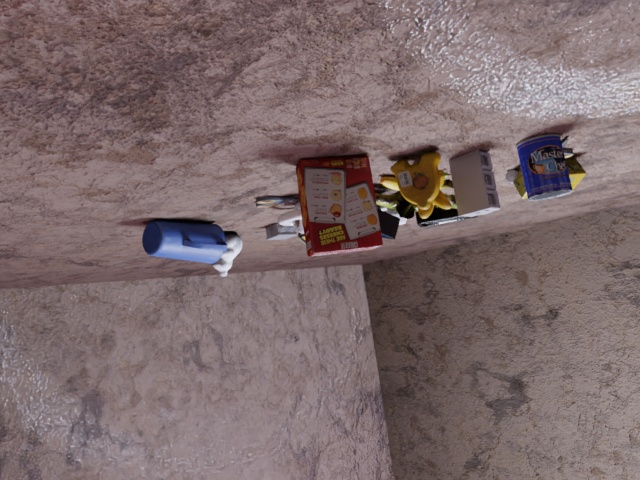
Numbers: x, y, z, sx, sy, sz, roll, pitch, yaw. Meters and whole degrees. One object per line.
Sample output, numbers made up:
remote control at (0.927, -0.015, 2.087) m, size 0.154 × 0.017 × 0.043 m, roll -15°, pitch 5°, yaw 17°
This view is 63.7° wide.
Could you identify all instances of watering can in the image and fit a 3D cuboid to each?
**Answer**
watering can at (0.005, -0.077, 1.521) m, size 0.225 × 0.104 × 0.345 m, roll -6°, pitch 177°, yaw -22°

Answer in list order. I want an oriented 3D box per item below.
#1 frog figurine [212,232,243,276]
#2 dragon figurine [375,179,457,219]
frog figurine at (-0.348, 0.053, 1.938) m, size 0.123 × 0.161 × 0.136 m, roll -7°, pitch 171°, yaw -14°
dragon figurine at (0.266, -0.119, 1.586) m, size 0.410 × 0.122 × 0.242 m, roll 2°, pitch 179°, yaw -5°
